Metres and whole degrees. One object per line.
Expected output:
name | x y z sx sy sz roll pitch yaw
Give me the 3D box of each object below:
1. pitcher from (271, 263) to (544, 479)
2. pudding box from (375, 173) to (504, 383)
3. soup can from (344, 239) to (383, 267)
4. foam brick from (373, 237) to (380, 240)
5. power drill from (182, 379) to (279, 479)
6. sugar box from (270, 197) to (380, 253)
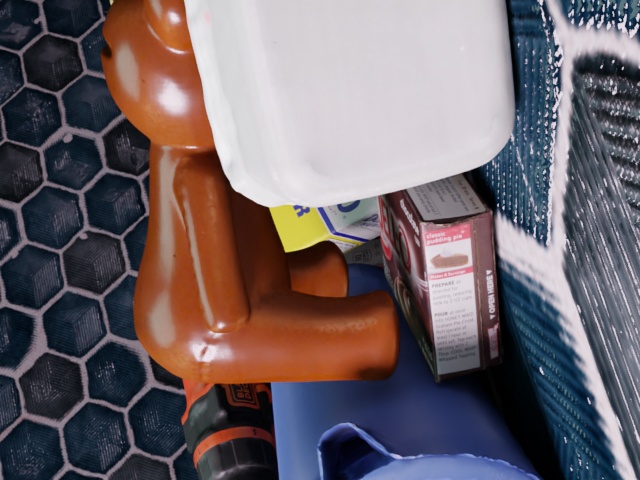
pitcher | 0.041 0.116 0.589 0.243 0.145 0.149 -109 29 -66
pudding box | 0.057 0.003 0.542 0.113 0.039 0.090 -115 14 -61
soup can | -0.005 0.001 0.787 0.068 0.102 0.068 168 90 -83
foam brick | 0.009 -0.026 0.732 0.053 0.078 0.051 98 159 -68
power drill | -0.001 0.139 0.719 0.057 0.187 0.184 -50 41 33
sugar box | -0.027 -0.024 0.673 0.048 0.177 0.093 9 -122 -50
